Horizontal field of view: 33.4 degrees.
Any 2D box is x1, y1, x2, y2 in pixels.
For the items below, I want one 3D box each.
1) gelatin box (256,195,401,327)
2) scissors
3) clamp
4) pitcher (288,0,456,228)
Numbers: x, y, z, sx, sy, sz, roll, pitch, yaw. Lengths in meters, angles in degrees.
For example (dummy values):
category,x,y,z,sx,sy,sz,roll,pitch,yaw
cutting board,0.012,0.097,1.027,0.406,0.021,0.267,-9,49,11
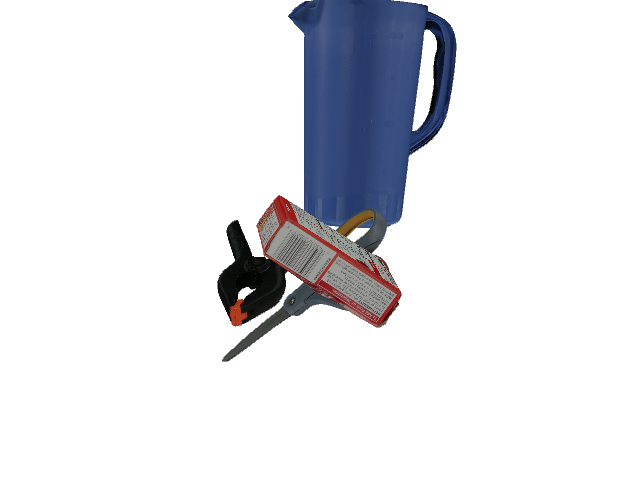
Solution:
category,x,y,z,sx,sy,sz,roll,pitch,yaw
gelatin box,0.004,0.012,0.673,0.089,0.030,0.073,33,8,-13
scissors,-0.009,0.059,0.894,0.016,0.202,0.096,30,19,-35
clamp,-0.063,0.035,1.256,0.120,0.039,0.171,-2,40,10
pitcher,0.052,-0.140,1.153,0.149,0.243,0.144,8,11,25
